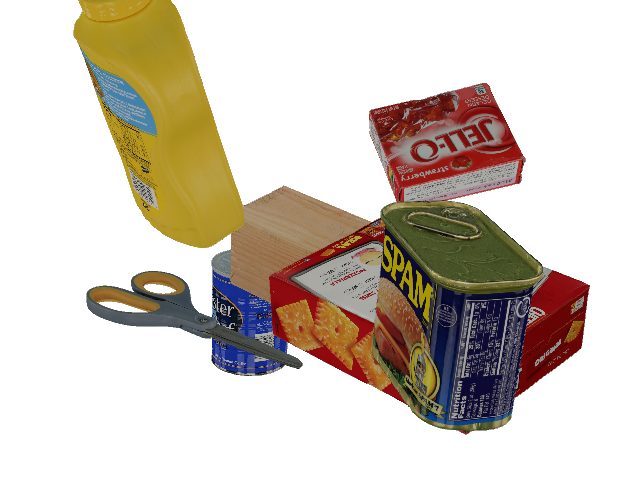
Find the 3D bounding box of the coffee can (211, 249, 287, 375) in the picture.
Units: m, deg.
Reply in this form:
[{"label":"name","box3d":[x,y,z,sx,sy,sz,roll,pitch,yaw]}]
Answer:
[{"label":"coffee can","box3d":[-0.092,0.092,1.400,0.103,0.140,0.103,2,20,-1]}]

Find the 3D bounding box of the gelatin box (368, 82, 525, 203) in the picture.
[{"label":"gelatin box","box3d":[0.085,-0.065,0.729,0.089,0.073,0.030,-14,-35,-6]}]

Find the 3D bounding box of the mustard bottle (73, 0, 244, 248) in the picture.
[{"label":"mustard bottle","box3d":[-0.102,-0.089,0.638,0.058,0.191,0.096,-33,47,-19]}]

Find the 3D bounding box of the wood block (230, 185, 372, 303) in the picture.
[{"label":"wood block","box3d":[0.014,0.029,1.087,0.206,0.091,0.090,24,35,31]}]

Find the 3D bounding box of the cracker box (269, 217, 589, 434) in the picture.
[{"label":"cracker box","box3d":[0.088,0.060,0.894,0.214,0.072,0.163,24,37,39]}]

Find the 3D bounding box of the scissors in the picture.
[{"label":"scissors","box3d":[-0.096,0.061,0.888,0.202,0.016,0.096,12,25,15]}]

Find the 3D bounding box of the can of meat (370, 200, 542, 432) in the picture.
[{"label":"can of meat","box3d":[0.065,0.037,0.544,0.057,0.084,0.102,-3,24,-17]}]
